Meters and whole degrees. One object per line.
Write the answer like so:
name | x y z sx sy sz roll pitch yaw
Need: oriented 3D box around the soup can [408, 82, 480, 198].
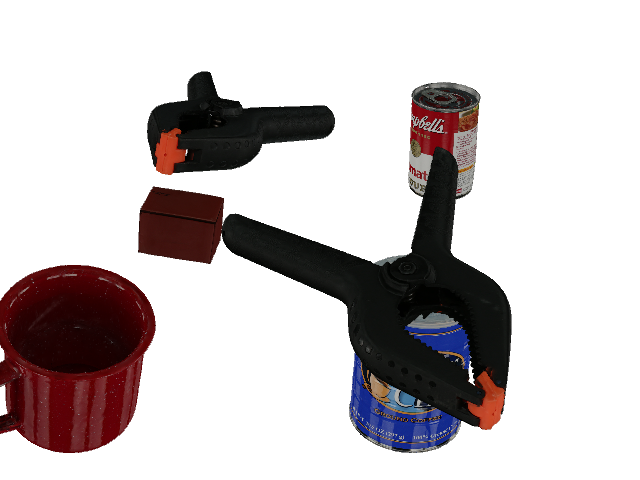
soup can | 0.124 -0.100 1.079 0.068 0.102 0.068 0 31 0

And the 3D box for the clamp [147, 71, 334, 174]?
clamp | -0.078 -0.086 0.762 0.120 0.039 0.171 16 21 26

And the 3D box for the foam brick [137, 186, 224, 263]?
foam brick | -0.141 -0.016 1.084 0.078 0.051 0.053 9 31 3

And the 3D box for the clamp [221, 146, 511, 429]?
clamp | 0.040 0.028 0.633 0.164 0.036 0.210 -15 45 -10

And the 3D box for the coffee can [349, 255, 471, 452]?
coffee can | 0.080 0.098 0.930 0.103 0.140 0.103 2 31 -2

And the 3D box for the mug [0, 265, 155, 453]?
mug | -0.159 0.080 0.647 0.093 0.082 0.117 38 46 25
